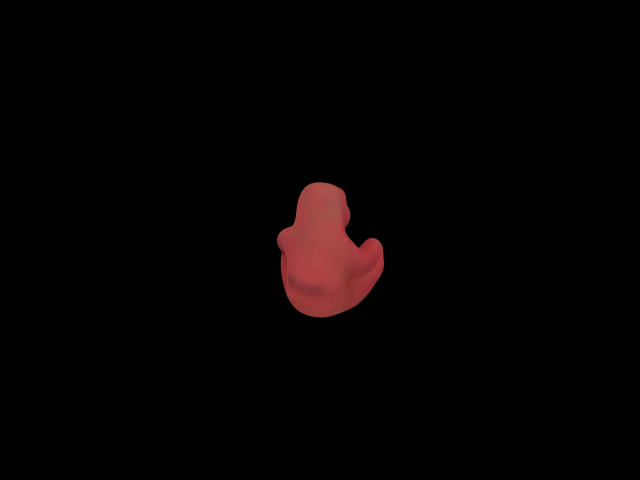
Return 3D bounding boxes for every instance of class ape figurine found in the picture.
[{"bbox_3d":[0.004,0.001,0.400,0.077,0.092,0.076,20,41,25],"label":"ape figurine"}]
